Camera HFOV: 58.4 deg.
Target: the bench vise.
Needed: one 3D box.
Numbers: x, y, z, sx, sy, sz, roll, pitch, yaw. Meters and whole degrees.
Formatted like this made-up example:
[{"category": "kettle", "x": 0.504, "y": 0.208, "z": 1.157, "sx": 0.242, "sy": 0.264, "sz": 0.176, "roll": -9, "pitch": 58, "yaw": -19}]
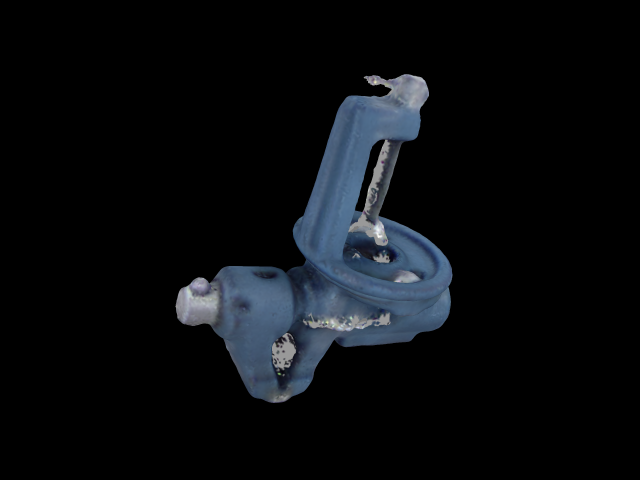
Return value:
[{"category": "bench vise", "x": 0.011, "y": 0.006, "z": 0.392, "sx": 0.208, "sy": 0.220, "sz": 0.121, "roll": -26, "pitch": 41, "yaw": -34}]
